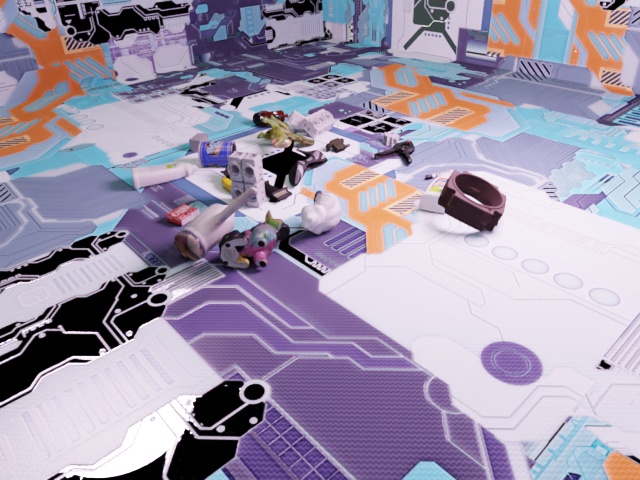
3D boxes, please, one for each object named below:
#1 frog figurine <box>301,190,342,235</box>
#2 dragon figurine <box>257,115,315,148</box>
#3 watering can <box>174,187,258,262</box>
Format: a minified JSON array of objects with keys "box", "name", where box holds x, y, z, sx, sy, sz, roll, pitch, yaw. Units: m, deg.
[{"box":[0.005,-0.082,1.629,0.123,0.136,0.161,30,15,0],"name":"frog figurine"},{"box":[-0.137,-0.472,2.332,0.244,0.120,0.416,27,25,11],"name":"dragon figurine"},{"box":[-0.311,-0.048,1.519,0.228,0.103,0.343,-47,10,-30],"name":"watering can"}]
